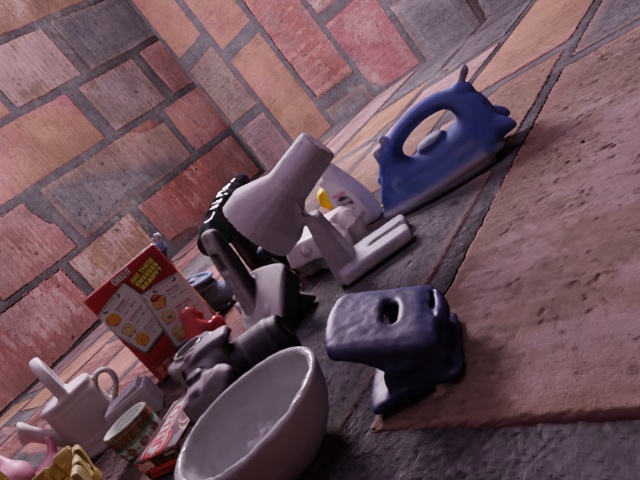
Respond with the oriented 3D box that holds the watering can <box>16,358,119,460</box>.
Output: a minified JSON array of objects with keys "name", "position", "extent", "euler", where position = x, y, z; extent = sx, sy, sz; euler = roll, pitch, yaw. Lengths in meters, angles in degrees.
[{"name":"watering can","position":[-0.438,0.285,0.993],"extent":[0.100,0.194,0.173],"euler":[-25,19,45]}]

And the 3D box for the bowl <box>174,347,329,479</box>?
[{"name":"bowl","position":[-0.049,0.183,0.533],"extent":[0.167,0.075,0.167],"euler":[-37,13,10]}]

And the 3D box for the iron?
[{"name":"iron","position":[0.171,-0.151,0.909],"extent":[0.258,0.141,0.119],"euler":[-34,14,22]}]

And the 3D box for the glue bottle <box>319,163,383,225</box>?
[{"name":"glue bottle","position":[0.035,-0.098,1.032],"extent":[0.078,0.173,0.037],"euler":[-27,18,42]}]

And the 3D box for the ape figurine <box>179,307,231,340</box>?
[{"name":"ape figurine","position":[-0.219,0.159,1.048],"extent":[0.077,0.092,0.076],"euler":[-28,17,40]}]

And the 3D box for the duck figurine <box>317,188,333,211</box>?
[{"name":"duck figurine","position":[0.027,-0.069,1.155],"extent":[0.077,0.086,0.104],"euler":[-32,15,27]}]

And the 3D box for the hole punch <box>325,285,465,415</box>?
[{"name":"hole punch","position":[0.068,0.082,0.517],"extent":[0.101,0.091,0.109],"euler":[-34,14,21]}]

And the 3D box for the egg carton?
[{"name":"egg carton","position":[0.009,0.004,0.994],"extent":[0.150,0.069,0.107],"euler":[-26,19,45]}]

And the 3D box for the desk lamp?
[{"name":"desk lamp","position":[-0.007,-0.037,0.850],"extent":[0.203,0.214,0.118],"euler":[-37,13,11]}]

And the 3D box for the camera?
[{"name":"camera","position":[-0.096,0.153,0.704],"extent":[0.137,0.101,0.143],"euler":[-38,13,5]}]

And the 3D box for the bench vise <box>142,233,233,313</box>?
[{"name":"bench vise","position":[-0.322,0.108,1.216],"extent":[0.208,0.220,0.121],"euler":[-44,14,-19]}]

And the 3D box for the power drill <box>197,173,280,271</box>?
[{"name":"power drill","position":[-0.148,-0.012,1.169],"extent":[0.075,0.208,0.230],"euler":[-30,16,33]}]

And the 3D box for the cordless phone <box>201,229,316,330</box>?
[{"name":"cordless phone","position":[-0.109,0.057,0.880],"extent":[0.094,0.185,0.147],"euler":[-47,15,-32]}]

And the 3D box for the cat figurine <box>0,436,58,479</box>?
[{"name":"cat figurine","position":[-0.466,0.379,0.924],"extent":[0.067,0.118,0.128],"euler":[-26,18,44]}]

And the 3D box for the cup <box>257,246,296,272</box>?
[{"name":"cup","position":[-0.063,0.020,1.083],"extent":[0.091,0.095,0.118],"euler":[-27,17,41]}]
